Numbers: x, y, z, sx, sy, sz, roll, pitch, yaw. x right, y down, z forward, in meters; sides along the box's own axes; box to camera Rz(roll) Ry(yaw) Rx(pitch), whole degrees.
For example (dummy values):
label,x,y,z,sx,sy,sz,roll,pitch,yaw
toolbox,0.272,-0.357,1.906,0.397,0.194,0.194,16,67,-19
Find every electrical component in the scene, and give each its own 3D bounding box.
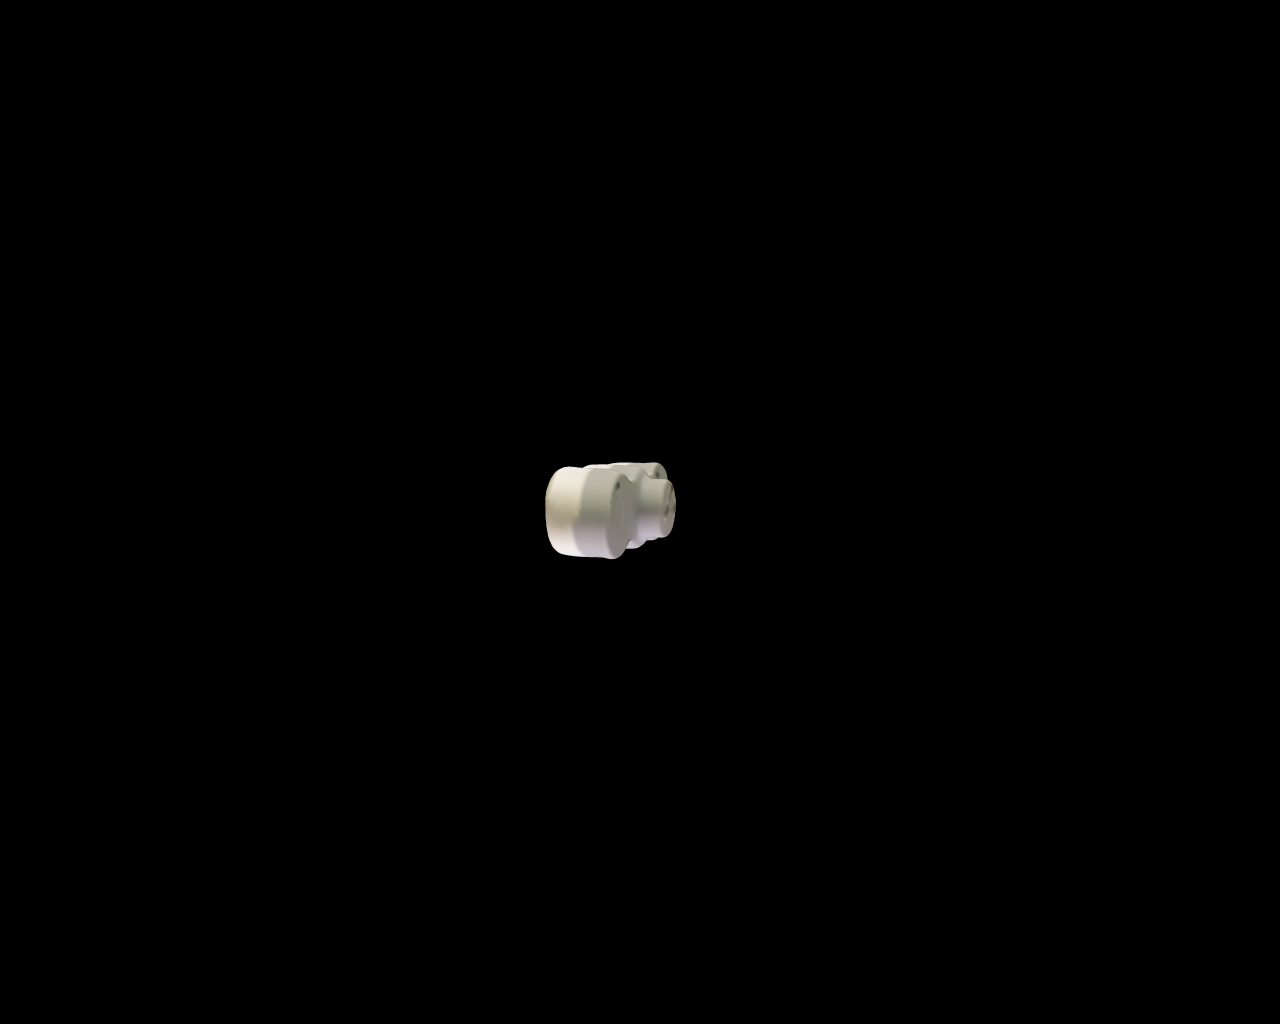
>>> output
label,x,y,z,sx,sy,sz,roll,pitch,yaw
electrical component,0.001,-0.003,0.650,0.074,0.052,0.138,1,5,15
